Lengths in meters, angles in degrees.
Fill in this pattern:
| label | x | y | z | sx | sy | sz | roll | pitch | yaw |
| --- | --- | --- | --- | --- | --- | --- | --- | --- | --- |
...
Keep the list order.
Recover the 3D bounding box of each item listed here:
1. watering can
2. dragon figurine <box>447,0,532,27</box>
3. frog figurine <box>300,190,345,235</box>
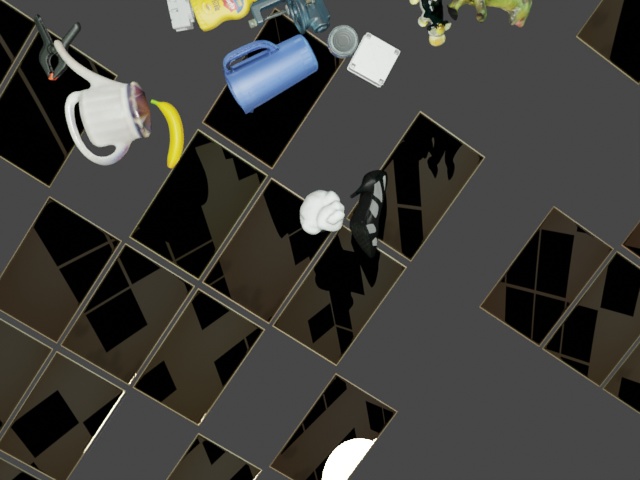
| label | x | y | z | sx | sy | sz | roll | pitch | yaw |
| --- | --- | --- | --- | --- | --- | --- | --- | --- | --- |
| watering can | -0.585 | -0.380 | 1.395 | 0.224 | 0.345 | 0.105 | -11 | 11 | -1 |
| dragon figurine | 0.434 | -0.738 | 1.388 | 0.406 | 0.243 | 0.123 | 52 | -5 | -16 |
| frog figurine | 0.004 | -0.073 | 1.443 | 0.122 | 0.137 | 0.161 | 46 | 6 | -9 |
